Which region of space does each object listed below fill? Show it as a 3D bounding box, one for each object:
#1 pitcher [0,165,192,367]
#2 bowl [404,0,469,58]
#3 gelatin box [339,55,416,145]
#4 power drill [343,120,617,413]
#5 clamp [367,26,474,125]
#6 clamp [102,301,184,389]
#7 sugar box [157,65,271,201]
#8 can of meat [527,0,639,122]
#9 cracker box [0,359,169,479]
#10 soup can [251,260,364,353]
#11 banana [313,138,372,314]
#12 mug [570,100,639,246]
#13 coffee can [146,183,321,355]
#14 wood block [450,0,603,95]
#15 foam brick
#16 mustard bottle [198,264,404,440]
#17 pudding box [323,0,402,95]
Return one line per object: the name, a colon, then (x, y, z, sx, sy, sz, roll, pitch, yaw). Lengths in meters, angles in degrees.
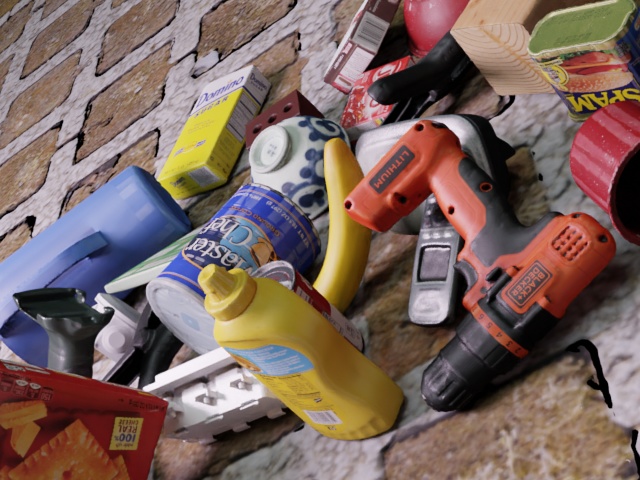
pitcher: (-0.271, 0.027, 1.223, 0.243, 0.145, 0.149, -40, 40, 3)
bowl: (0.147, -0.274, 1.161, 0.162, 0.055, 0.162, -30, 34, 23)
gelatin box: (0.064, -0.149, 1.135, 0.073, 0.030, 0.089, -14, 44, 40)
power drill: (0.103, 0.013, 0.817, 0.184, 0.057, 0.188, -47, 62, 8)
clamp: (0.102, -0.148, 1.044, 0.209, 0.036, 0.165, -42, -14, -28)
clamp: (-0.172, 0.109, 1.060, 0.120, 0.039, 0.171, 0, 60, 45)
sugar box: (-0.131, -0.136, 1.331, 0.094, 0.048, 0.176, -16, 43, 38)
can of meat: (0.235, -0.150, 0.889, 0.102, 0.083, 0.057, -1, 52, 48)
cracker box: (-0.233, 0.215, 0.877, 0.072, 0.163, 0.213, 8, 80, 51)
soup can: (-0.018, 0.074, 0.906, 0.069, 0.102, 0.068, -30, 35, 23)
banana: (0.010, 0.009, 0.942, 0.037, 0.069, 0.198, -100, 27, -67)
mug: (0.246, -0.055, 0.777, 0.117, 0.093, 0.081, -14, 27, -7)
coffee can: (-0.080, 0.029, 1.005, 0.103, 0.102, 0.140, 1, 42, 49)
wood block: (0.225, -0.245, 1.003, 0.090, 0.090, 0.206, 7, 58, 52)
foam brick: (-0.038, -0.121, 1.201, 0.078, 0.051, 0.053, -33, 34, 19)
mustard bottle: (-0.025, 0.082, 0.819, 0.096, 0.191, 0.058, -7, 48, 46)
pudding box: (0.051, -0.233, 1.207, 0.113, 0.039, 0.090, -64, 6, -31)
